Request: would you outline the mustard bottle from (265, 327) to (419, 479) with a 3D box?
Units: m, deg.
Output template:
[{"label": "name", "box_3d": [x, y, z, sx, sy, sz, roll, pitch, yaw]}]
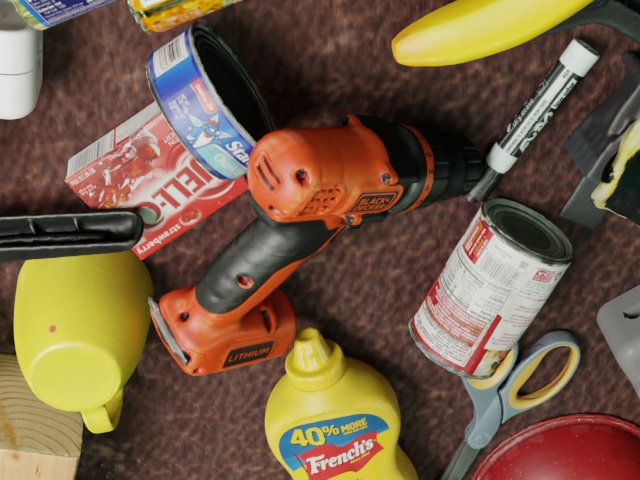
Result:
[{"label": "mustard bottle", "box_3d": [0.013, 0.139, 0.765, 0.096, 0.058, 0.191, -11, 124, 6]}]

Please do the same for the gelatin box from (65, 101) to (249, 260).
[{"label": "gelatin box", "box_3d": [-0.097, -0.040, 0.648, 0.089, 0.030, 0.073, -31, 122, 14]}]

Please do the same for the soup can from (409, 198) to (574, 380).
[{"label": "soup can", "box_3d": [0.111, 0.032, 0.698, 0.068, 0.068, 0.102, 18, 119, -18]}]

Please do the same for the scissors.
[{"label": "scissors", "box_3d": [0.109, 0.132, 0.797, 0.096, 0.016, 0.202, 31, 115, -22]}]

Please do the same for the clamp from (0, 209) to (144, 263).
[{"label": "clamp", "box_3d": [-0.220, 0.000, 0.632, 0.210, 0.036, 0.164, -31, 136, 34]}]

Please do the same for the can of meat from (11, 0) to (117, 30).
[{"label": "can of meat", "box_3d": [-0.115, -0.162, 0.522, 0.084, 0.102, 0.057, -19, 157, 10]}]

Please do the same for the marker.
[{"label": "marker", "box_3d": [0.127, -0.070, 0.660, 0.020, 0.020, 0.121, 25, 118, -21]}]

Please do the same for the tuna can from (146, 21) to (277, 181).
[{"label": "tuna can", "box_3d": [-0.059, -0.076, 0.595, 0.034, 0.086, 0.086, -30, 122, 15]}]

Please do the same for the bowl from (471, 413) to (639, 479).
[{"label": "bowl", "box_3d": [0.200, 0.214, 0.839, 0.162, 0.055, 0.162, -3, 124, -4]}]

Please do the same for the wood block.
[{"label": "wood block", "box_3d": [-0.226, 0.188, 0.751, 0.090, 0.091, 0.206, 10, 122, -13]}]

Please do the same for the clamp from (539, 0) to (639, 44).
[{"label": "clamp", "box_3d": [0.155, -0.143, 0.601, 0.171, 0.039, 0.120, -4, 128, 8]}]

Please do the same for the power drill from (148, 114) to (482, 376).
[{"label": "power drill", "box_3d": [-0.004, 0.001, 0.643, 0.184, 0.057, 0.188, -4, 143, -47]}]

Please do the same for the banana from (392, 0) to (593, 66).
[{"label": "banana", "box_3d": [0.122, -0.148, 0.549, 0.069, 0.037, 0.198, 32, 125, -20]}]
